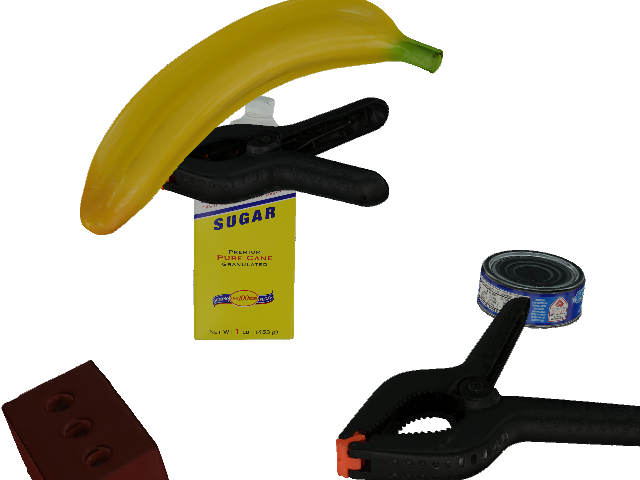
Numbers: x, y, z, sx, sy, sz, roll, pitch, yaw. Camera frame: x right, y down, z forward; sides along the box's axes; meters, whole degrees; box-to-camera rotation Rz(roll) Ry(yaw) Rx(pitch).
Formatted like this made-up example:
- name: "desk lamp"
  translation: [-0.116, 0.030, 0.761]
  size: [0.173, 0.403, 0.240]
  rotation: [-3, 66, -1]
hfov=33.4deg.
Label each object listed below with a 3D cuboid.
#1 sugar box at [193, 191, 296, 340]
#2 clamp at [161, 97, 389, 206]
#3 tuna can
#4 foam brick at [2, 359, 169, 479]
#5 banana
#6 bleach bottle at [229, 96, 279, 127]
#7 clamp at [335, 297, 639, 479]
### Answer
- name: "sugar box"
  translation: [-0.069, 0.000, 0.962]
  size: [0.093, 0.176, 0.048]
  rotation: [-1, 15, -5]
- name: "clamp"
  translation: [-0.028, -0.063, 0.749]
  size: [0.171, 0.039, 0.120]
  rotation: [2, 31, 13]
- name: "tuna can"
  translation: [0.173, 0.038, 0.876]
  size: [0.086, 0.034, 0.086]
  rotation: [2, 22, -1]
- name: "foam brick"
  translation: [-0.115, 0.109, 0.529]
  size: [0.052, 0.051, 0.078]
  rotation: [-27, 42, -24]
- name: "banana"
  translation: [-0.038, -0.073, 0.513]
  size: [0.197, 0.070, 0.037]
  rotation: [-29, -34, -16]
- name: "bleach bottle"
  translation: [-0.071, -0.034, 1.185]
  size: [0.102, 0.251, 0.068]
  rotation: [-3, 18, -30]
- name: "clamp"
  translation: [0.101, 0.104, 0.707]
  size: [0.209, 0.036, 0.165]
  rotation: [-13, 32, -16]
